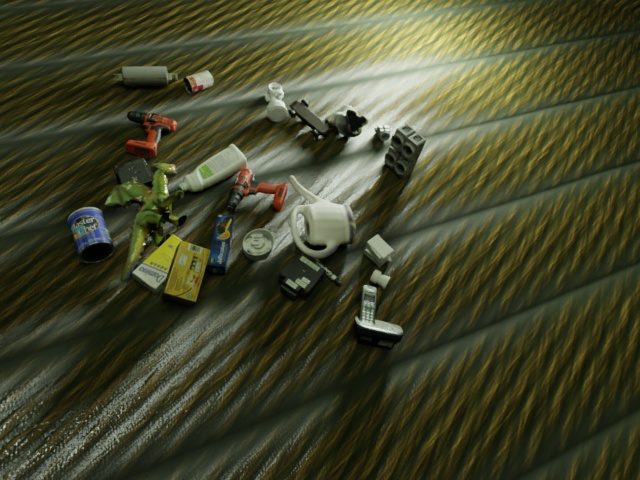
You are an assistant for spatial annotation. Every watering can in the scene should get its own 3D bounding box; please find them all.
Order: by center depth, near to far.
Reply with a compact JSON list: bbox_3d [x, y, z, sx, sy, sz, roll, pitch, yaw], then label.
[{"bbox_3d":[0.005,-0.088,1.753,0.224,0.356,0.101,-1,-35,-13],"label":"watering can"}]

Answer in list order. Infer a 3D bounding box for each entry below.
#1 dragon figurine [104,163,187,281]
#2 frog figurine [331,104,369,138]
[{"bbox_3d":[-0.576,-0.089,1.641,0.244,0.417,0.119,27,-25,15],"label":"dragon figurine"},{"bbox_3d":[0.106,-0.479,2.069,0.138,0.121,0.161,-6,21,-26],"label":"frog figurine"}]
